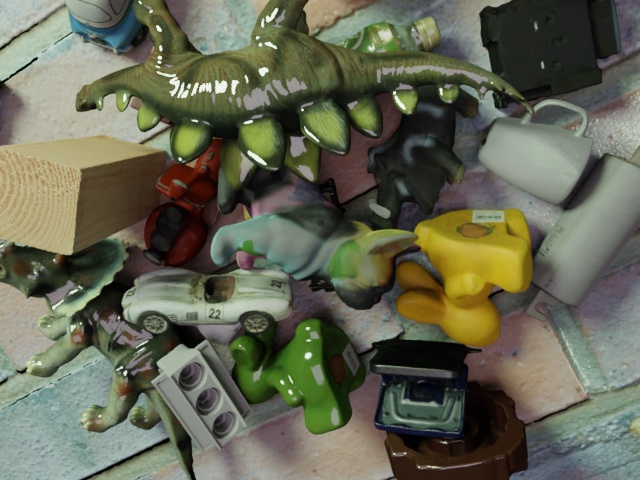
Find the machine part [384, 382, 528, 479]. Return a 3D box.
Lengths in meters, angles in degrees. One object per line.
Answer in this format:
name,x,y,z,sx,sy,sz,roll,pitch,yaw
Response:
machine part,0.164,0.242,0.658,0.179,0.179,0.056,-12,103,9

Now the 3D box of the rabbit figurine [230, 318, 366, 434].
rabbit figurine,-0.052,0.168,0.685,0.170,0.121,0.159,-17,117,28

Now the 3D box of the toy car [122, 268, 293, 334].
toy car,-0.133,0.069,0.644,0.202,0.074,0.056,1,125,-4

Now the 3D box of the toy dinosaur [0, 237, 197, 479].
toy dinosaur,-0.250,0.139,0.708,0.192,0.131,0.404,-43,102,14

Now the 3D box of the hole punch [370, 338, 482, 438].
hole punch,0.125,0.176,0.660,0.142,0.116,0.092,-3,98,21

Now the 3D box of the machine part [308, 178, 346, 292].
machine part,-0.001,-0.002,0.676,0.084,0.039,0.138,-14,88,1

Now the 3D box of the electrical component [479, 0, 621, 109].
electrical component,0.252,-0.215,0.591,0.134,0.058,0.114,-15,104,10

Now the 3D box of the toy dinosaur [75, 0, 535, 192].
toy dinosaur,-0.040,-0.156,0.539,0.472,0.105,0.198,-6,83,12

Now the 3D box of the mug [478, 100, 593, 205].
mug,0.240,-0.105,0.603,0.107,0.081,0.109,22,129,8

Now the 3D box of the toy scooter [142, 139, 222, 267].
toy scooter,-0.163,-0.036,0.640,0.075,0.135,0.183,30,106,-2

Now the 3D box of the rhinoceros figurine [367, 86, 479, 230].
rhinoceros figurine,0.112,-0.098,0.626,0.112,0.073,0.190,17,105,0

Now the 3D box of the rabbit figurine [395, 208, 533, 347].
rabbit figurine,0.171,0.059,0.642,0.162,0.122,0.173,-6,122,10

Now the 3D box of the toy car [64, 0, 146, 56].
toy car,-0.243,-0.298,0.601,0.109,0.103,0.161,23,103,1

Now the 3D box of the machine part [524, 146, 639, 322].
machine part,0.314,-0.010,0.624,0.079,0.079,0.243,30,106,-2

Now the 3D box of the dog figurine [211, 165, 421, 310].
dog figurine,0.002,-0.021,0.599,0.219,0.108,0.191,2,78,11
